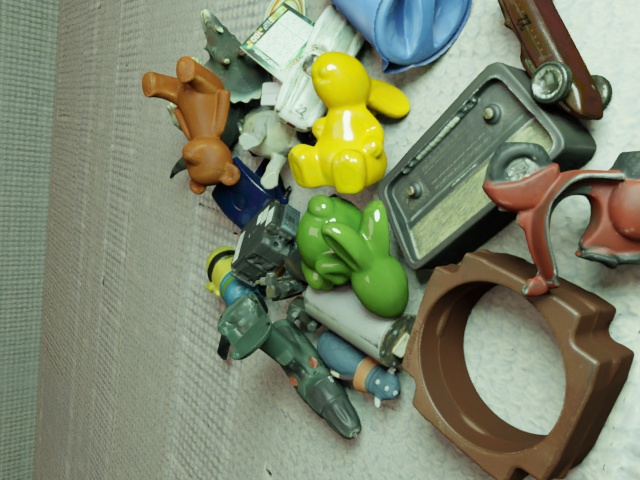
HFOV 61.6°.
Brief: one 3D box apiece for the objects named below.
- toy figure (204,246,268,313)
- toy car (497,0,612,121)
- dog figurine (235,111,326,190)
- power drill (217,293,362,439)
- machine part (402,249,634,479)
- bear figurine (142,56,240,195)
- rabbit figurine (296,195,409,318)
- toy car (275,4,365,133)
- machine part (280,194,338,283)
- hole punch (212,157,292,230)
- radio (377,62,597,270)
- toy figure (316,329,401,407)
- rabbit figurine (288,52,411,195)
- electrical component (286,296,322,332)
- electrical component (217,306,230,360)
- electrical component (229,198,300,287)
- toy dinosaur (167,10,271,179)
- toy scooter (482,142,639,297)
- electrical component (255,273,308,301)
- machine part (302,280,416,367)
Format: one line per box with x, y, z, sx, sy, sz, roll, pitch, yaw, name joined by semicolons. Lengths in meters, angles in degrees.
-0.155;0.077;1.003;0.180;0.082;0.089;40;119;53;toy figure
0.219;-0.200;0.534;0.053;0.089;0.202;-35;64;45;toy car
-0.055;-0.187;0.892;0.191;0.172;0.121;-104;-1;-59;dog figurine
-0.044;0.175;0.790;0.086;0.207;0.232;-48;39;4;power drill
0.196;0.126;0.563;0.201;0.087;0.201;34;117;47;machine part
-0.209;-0.181;0.896;0.120;0.132;0.195;-7;83;30;bear figurine
0.056;0.017;0.685;0.170;0.121;0.158;46;157;37;rabbit figurine
0.003;-0.247;0.768;0.201;0.073;0.056;-63;8;-11;toy car
-0.002;-0.002;0.823;0.139;0.039;0.084;-51;54;3;machine part
-0.126;-0.080;0.972;0.142;0.092;0.116;-48;58;36;hole punch
0.170;-0.076;0.605;0.229;0.073;0.131;-46;55;40;radio
0.059;0.177;0.758;0.155;0.058;0.064;28;118;43;toy figure
0.043;-0.159;0.703;0.122;0.162;0.173;15;123;52;rabbit figurine
-0.017;0.114;0.848;0.063;0.094;0.021;23;107;10;electrical component
-0.162;0.174;1.043;0.075;0.048;0.119;32;115;48;electrical component
-0.088;-0.001;0.900;0.134;0.058;0.115;-39;30;37;electrical component
-0.208;-0.242;1.060;0.192;0.131;0.404;53;135;38;toy dinosaur
0.234;-0.013;0.469;0.184;0.075;0.135;5;94;9;toy scooter
-0.053;0.071;0.870;0.078;0.102;0.045;-25;79;32;electrical component
0.055;0.105;0.748;0.243;0.079;0.079;24;108;50;machine part
